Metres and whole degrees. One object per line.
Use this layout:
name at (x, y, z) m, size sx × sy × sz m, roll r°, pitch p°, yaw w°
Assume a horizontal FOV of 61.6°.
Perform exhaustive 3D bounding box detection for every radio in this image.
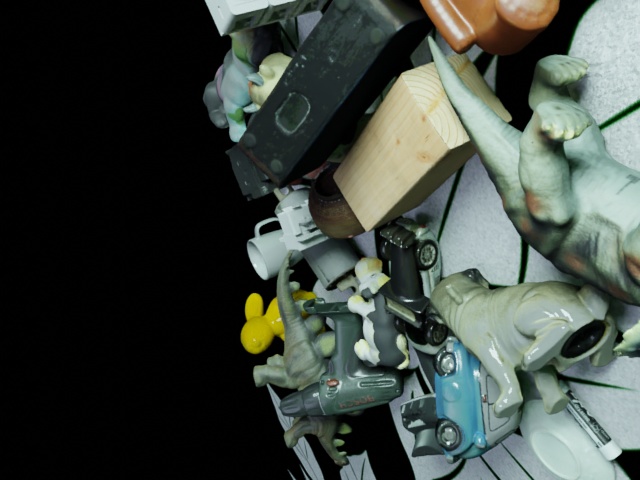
radio at (0.014, -0.163, 0.568) m, size 0.073 × 0.131 × 0.229 m, roll 44°, pitch 124°, yaw 4°

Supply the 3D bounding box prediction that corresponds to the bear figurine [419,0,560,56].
bear figurine at (0.101, -0.234, 0.412) m, size 0.196 × 0.120 × 0.132 m, roll 38°, pitch 180°, yaw 1°

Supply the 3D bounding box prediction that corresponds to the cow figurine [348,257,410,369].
cow figurine at (0.095, 0.111, 0.824) m, size 0.098 × 0.068 × 0.167 m, roll 14°, pitch 115°, yaw 61°

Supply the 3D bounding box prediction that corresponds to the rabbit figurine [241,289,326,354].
rabbit figurine at (-0.098, 0.170, 1.139) m, size 0.163 × 0.173 × 0.121 m, roll 29°, pitch 141°, yaw 44°

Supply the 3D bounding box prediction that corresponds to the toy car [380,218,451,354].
toy car at (0.134, 0.064, 0.737) m, size 0.074 × 0.056 × 0.201 m, roll 13°, pitch 121°, yaw 51°

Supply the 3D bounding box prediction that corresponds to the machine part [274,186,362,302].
machine part at (-0.002, -0.003, 0.910) m, size 0.243 × 0.079 × 0.079 m, roll 55°, pitch 153°, yaw 19°

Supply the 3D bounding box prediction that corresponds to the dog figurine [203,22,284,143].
dog figurine at (-0.120, -0.282, 0.853) m, size 0.192 × 0.108 × 0.219 m, roll 44°, pitch 144°, yaw 41°

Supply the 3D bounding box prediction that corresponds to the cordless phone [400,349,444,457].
cordless phone at (0.165, 0.229, 0.827) m, size 0.146 × 0.089 × 0.184 m, roll 124°, pitch 129°, yaw -62°

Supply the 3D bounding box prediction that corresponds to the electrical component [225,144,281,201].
electrical component at (-0.121, -0.140, 1.034) m, size 0.134 × 0.058 × 0.114 m, roll -9°, pitch 107°, yaw 64°

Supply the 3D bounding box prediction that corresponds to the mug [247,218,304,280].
mug at (-0.079, 0.008, 1.028) m, size 0.081 × 0.107 × 0.109 m, roll 12°, pitch 121°, yaw 59°

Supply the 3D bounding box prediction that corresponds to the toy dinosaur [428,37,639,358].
toy dinosaur at (0.226, -0.018, 0.433) m, size 0.405 × 0.131 × 0.192 m, roll 50°, pitch 151°, yaw 41°

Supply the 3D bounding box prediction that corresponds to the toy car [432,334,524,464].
toy car at (0.204, 0.198, 0.681) m, size 0.103 × 0.109 × 0.161 m, roll -2°, pitch 88°, yaw 27°

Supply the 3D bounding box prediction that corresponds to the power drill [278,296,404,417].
power drill at (0.022, 0.204, 0.931) m, size 0.086 × 0.232 × 0.207 m, roll -6°, pitch -92°, yaw -75°

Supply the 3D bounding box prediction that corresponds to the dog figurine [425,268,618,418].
dog figurine at (0.204, 0.070, 0.582) m, size 0.172 × 0.121 × 0.191 m, roll -57°, pitch 37°, yaw 24°

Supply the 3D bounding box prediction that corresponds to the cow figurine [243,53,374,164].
cow figurine at (-0.017, -0.178, 0.722) m, size 0.195 × 0.127 × 0.085 m, roll 50°, pitch 148°, yaw 22°

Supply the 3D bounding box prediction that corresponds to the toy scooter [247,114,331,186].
toy scooter at (-0.033, -0.126, 0.834) m, size 0.135 × 0.075 × 0.183 m, roll 27°, pitch 172°, yaw 14°

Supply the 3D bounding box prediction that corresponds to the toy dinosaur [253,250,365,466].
toy dinosaur at (-0.018, 0.244, 1.035) m, size 0.105 × 0.199 × 0.470 m, roll -64°, pitch -46°, yaw -70°

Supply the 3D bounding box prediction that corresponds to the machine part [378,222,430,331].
machine part at (0.104, 0.046, 0.682) m, size 0.084 × 0.039 × 0.138 m, roll 29°, pitch 135°, yaw 53°
